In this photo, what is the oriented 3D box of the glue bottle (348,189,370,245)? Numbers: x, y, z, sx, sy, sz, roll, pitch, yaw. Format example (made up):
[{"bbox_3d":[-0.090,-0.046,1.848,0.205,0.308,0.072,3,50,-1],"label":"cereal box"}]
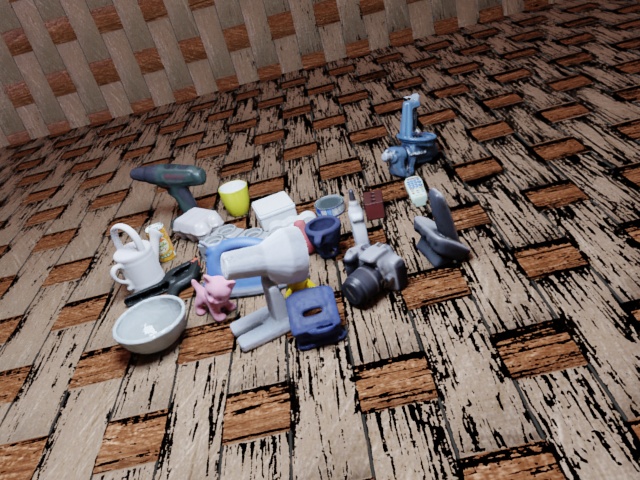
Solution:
[{"bbox_3d":[0.091,-0.045,1.380,0.037,0.173,0.078,-15,30,1],"label":"glue bottle"}]

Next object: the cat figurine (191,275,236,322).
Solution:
[{"bbox_3d":[-0.246,0.120,1.316,0.127,0.118,0.067,8,37,36],"label":"cat figurine"}]

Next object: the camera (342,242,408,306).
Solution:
[{"bbox_3d":[0.099,0.070,1.255,0.142,0.101,0.137,17,43,44],"label":"camera"}]

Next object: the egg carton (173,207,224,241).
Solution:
[{"bbox_3d":[-0.358,-0.043,1.696,0.149,0.069,0.107,10,38,37],"label":"egg carton"}]

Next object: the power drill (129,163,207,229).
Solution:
[{"bbox_3d":[-0.448,-0.143,1.766,0.229,0.209,0.075,-9,30,11],"label":"power drill"}]

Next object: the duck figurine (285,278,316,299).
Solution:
[{"bbox_3d":[-0.047,0.101,1.287,0.077,0.086,0.104,-13,30,4],"label":"duck figurine"}]

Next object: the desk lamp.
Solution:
[{"bbox_3d":[-0.111,0.094,1.199,0.203,0.214,0.117,-25,31,-16],"label":"desk lamp"}]

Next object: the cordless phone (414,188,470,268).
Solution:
[{"bbox_3d":[0.264,-0.047,1.291,0.094,0.185,0.147,-22,30,-11],"label":"cordless phone"}]

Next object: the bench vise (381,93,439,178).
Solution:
[{"bbox_3d":[0.268,-0.307,1.696,0.121,0.220,0.208,7,37,34],"label":"bench vise"}]

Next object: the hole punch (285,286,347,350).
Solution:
[{"bbox_3d":[-0.009,0.157,1.169,0.108,0.091,0.101,-16,30,0],"label":"hole punch"}]

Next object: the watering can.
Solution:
[{"bbox_3d":[-0.479,0.037,1.490,0.100,0.194,0.173,-8,31,14],"label":"watering can"}]

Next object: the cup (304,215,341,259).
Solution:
[{"bbox_3d":[0.013,0.005,1.412,0.091,0.095,0.118,-7,31,15],"label":"cup"}]

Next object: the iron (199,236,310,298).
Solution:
[{"bbox_3d":[-0.163,0.046,1.378,0.258,0.142,0.118,-8,30,13],"label":"iron"}]

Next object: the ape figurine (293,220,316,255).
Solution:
[{"bbox_3d":[-0.042,-0.012,1.470,0.077,0.092,0.076,-5,31,18],"label":"ape figurine"}]

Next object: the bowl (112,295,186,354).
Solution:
[{"bbox_3d":[-0.370,0.201,1.280,0.167,0.075,0.167,-12,30,7],"label":"bowl"}]
